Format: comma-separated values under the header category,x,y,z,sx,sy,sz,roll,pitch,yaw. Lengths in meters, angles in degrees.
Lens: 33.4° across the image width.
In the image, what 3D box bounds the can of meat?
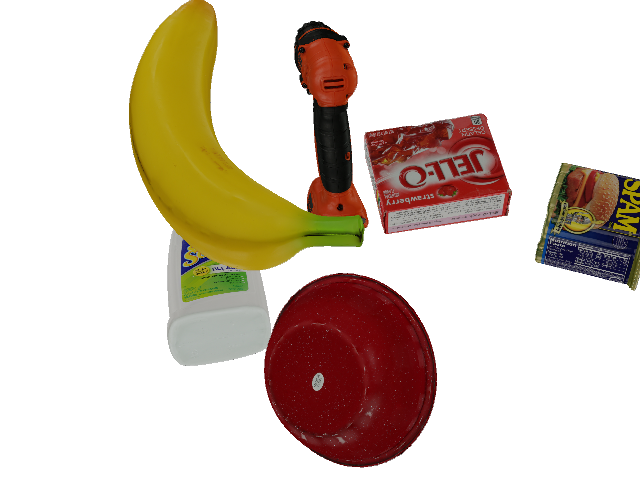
category,x,y,z,sx,sy,sz,roll,pitch,yaw
can of meat,0.232,-0.015,0.891,0.084,0.057,0.102,14,45,15

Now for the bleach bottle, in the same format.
category,x,y,z,sx,sy,sz,roll,pitch,yaw
bleach bottle,-0.119,0.019,1.106,0.102,0.068,0.251,-9,37,-9

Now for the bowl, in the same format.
category,x,y,z,sx,sy,sz,roll,pitch,yaw
bowl,0.010,0.109,0.863,0.162,0.162,0.055,0,2,32

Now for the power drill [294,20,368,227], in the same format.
category,x,y,z,sx,sy,sz,roll,pitch,yaw
power drill,0.006,-0.114,1.052,0.057,0.188,0.184,-7,24,-2

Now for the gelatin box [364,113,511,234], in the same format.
category,x,y,z,sx,sy,sz,roll,pitch,yaw
gelatin box,0.080,-0.047,0.738,0.089,0.073,0.030,-9,-36,-2

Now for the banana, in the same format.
category,x,y,z,sx,sy,sz,roll,pitch,yaw
banana,-0.050,-0.046,0.476,0.069,0.037,0.198,-16,46,-17
